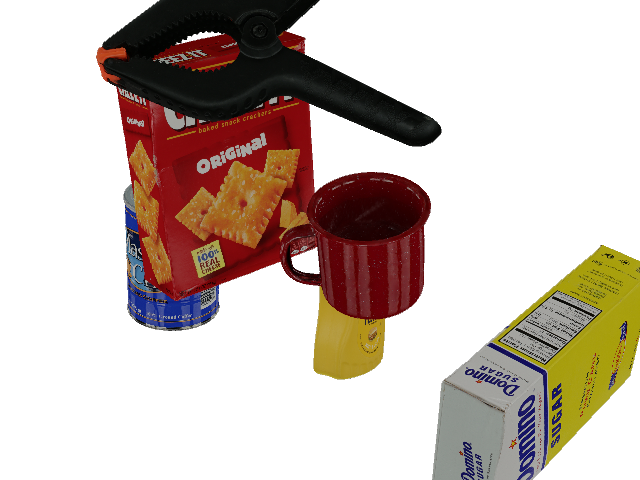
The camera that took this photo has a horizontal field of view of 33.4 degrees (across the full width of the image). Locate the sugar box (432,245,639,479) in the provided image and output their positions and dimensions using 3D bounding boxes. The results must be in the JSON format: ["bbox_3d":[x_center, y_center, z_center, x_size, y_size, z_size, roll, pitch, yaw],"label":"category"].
[{"bbox_3d":[0.135,0.082,0.633,0.048,0.093,0.175,24,41,30],"label":"sugar box"}]

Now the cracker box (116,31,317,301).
[{"bbox_3d":[-0.088,-0.072,0.971,0.163,0.214,0.072,-20,30,-31],"label":"cracker box"}]

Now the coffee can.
[{"bbox_3d":[-0.160,0.012,1.159,0.103,0.140,0.103,3,27,-2],"label":"coffee can"}]

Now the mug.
[{"bbox_3d":[0.027,0.008,0.820,0.117,0.081,0.093,-8,38,-4],"label":"mug"}]

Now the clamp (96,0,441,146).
[{"bbox_3d":[-0.031,-0.115,0.667,0.210,0.164,0.036,-15,-18,-7],"label":"clamp"}]

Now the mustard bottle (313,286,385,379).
[{"bbox_3d":[0.035,0.039,1.087,0.058,0.192,0.096,13,17,32],"label":"mustard bottle"}]
